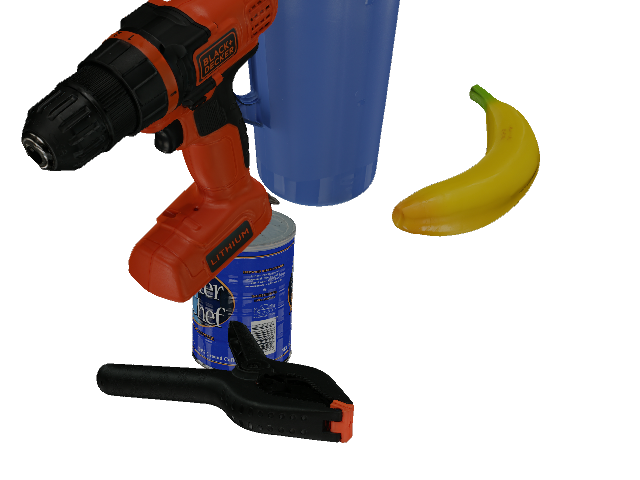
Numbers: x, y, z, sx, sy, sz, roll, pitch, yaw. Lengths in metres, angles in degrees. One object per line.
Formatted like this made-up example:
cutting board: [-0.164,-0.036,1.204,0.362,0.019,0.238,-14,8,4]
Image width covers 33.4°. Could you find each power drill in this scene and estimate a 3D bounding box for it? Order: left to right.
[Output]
power drill: [-0.089,-0.051,0.637,0.057,0.188,0.184,30,54,25]

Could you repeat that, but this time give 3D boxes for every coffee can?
coffee can: [-0.078,0.049,1.064,0.103,0.140,0.103,2,23,-1]

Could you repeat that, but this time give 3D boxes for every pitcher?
pitcher: [-0.011,-0.148,0.885,0.149,0.243,0.145,11,42,11]

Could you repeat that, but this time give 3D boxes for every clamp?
clamp: [-0.053,0.114,0.872,0.210,0.036,0.164,12,20,31]

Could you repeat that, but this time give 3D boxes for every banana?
banana: [0.108,-0.046,0.716,0.070,0.037,0.197,18,35,14]
